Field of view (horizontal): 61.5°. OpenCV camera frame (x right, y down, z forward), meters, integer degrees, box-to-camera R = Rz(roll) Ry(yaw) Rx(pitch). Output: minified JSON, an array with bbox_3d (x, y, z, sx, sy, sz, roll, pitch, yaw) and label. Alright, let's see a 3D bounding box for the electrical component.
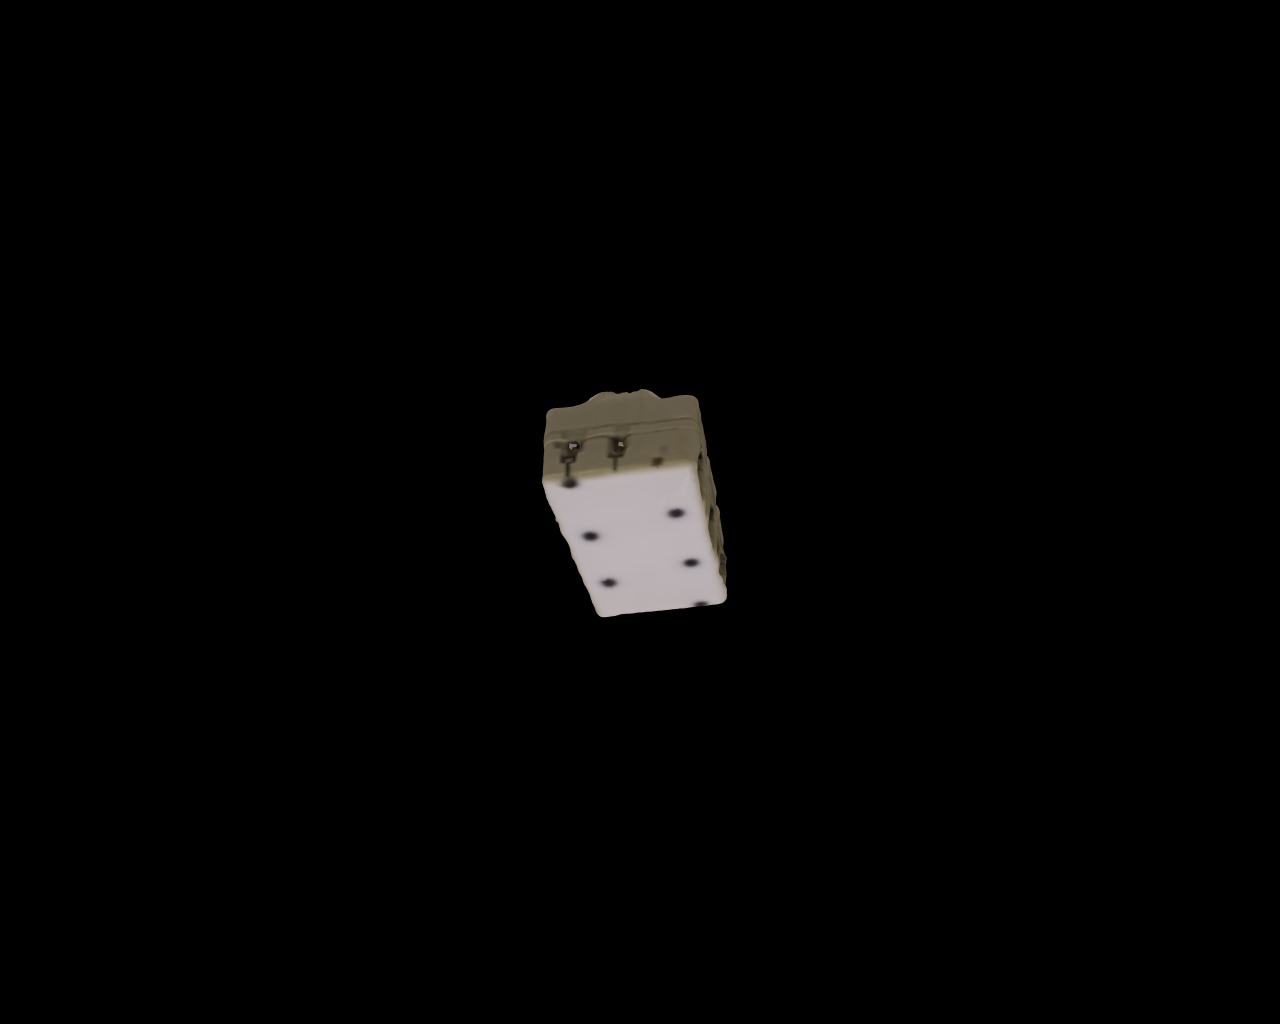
[{"bbox_3d":[0.001,-0.003,0.650,0.089,0.062,0.150,-6,-36,8],"label":"electrical component"}]
